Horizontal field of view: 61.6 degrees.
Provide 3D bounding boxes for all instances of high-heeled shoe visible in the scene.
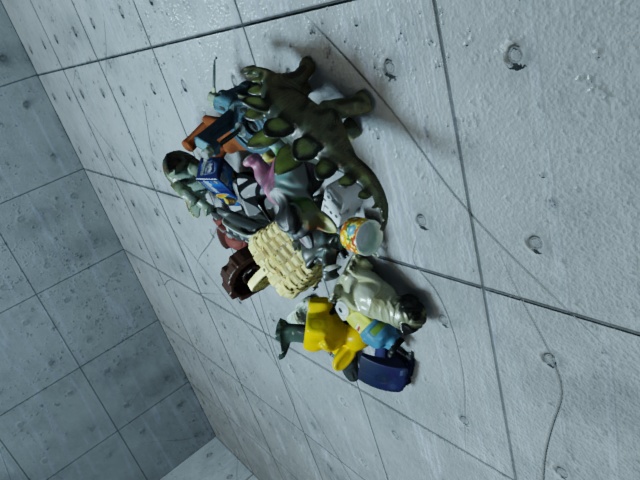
[{"bbox_3d":[-0.090,-0.143,1.187,0.249,0.086,0.145,-36,79,37],"label":"high-heeled shoe"}]

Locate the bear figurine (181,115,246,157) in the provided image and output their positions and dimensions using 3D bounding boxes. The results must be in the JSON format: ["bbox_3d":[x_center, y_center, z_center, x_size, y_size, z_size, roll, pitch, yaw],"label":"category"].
[{"bbox_3d":[-0.223,-0.234,1.285,0.120,0.132,0.196,41,170,-39],"label":"bear figurine"}]

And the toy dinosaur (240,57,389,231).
[{"bbox_3d":[-0.012,-0.187,0.923,0.472,0.198,0.105,42,151,30],"label":"toy dinosaur"}]

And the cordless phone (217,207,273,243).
[{"bbox_3d":[-0.216,-0.052,1.388,0.147,0.088,0.184,28,180,40],"label":"cordless phone"}]

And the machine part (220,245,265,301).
[{"bbox_3d":[-0.199,0.087,1.507,0.056,0.179,0.179,43,148,30],"label":"machine part"}]

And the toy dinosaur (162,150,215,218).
[{"bbox_3d":[-0.358,-0.173,1.442,0.192,0.131,0.404,38,170,15],"label":"toy dinosaur"}]

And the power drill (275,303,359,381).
[{"bbox_3d":[-0.008,0.275,1.404,0.207,0.086,0.231,1,116,20],"label":"power drill"}]

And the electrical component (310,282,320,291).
[{"bbox_3d":[-0.038,0.089,1.411,0.094,0.021,0.063,50,150,17],"label":"electrical component"}]

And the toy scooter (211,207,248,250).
[{"bbox_3d":[-0.260,-0.011,1.603,0.184,0.075,0.135,36,145,40],"label":"toy scooter"}]

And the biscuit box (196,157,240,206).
[{"bbox_3d":[-0.239,-0.142,1.345,0.063,0.059,0.202,3,165,14],"label":"biscuit box"}]

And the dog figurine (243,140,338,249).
[{"bbox_3d":[-0.039,-0.097,1.038,0.108,0.191,0.219,-32,90,36],"label":"dog figurine"}]

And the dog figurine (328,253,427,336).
[{"bbox_3d":[0.128,0.117,1.128,0.191,0.172,0.121,29,112,0],"label":"dog figurine"}]

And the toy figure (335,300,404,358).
[{"bbox_3d":[0.112,0.179,1.209,0.180,0.089,0.082,41,135,12],"label":"toy figure"}]

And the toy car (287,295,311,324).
[{"bbox_3d":[-0.044,0.217,1.507,0.073,0.056,0.201,52,150,11],"label":"toy car"}]

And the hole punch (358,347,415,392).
[{"bbox_3d":[0.153,0.299,1.256,0.116,0.092,0.142,35,141,30],"label":"hole punch"}]

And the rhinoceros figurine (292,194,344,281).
[{"bbox_3d":[-0.002,-0.004,1.164,0.073,0.112,0.190,54,-154,-77],"label":"rhinoceros figurine"}]

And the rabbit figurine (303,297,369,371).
[{"bbox_3d":[0.047,0.230,1.276,0.122,0.173,0.162,-94,6,-65],"label":"rabbit figurine"}]

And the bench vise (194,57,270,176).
[{"bbox_3d":[-0.177,-0.242,1.102,0.224,0.240,0.128,32,141,11],"label":"bench vise"}]
